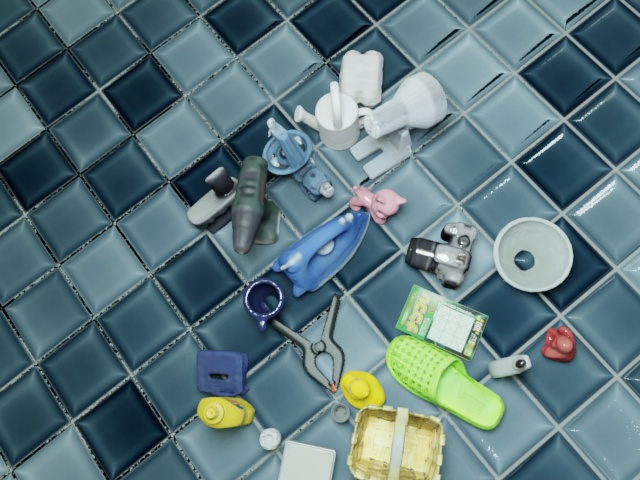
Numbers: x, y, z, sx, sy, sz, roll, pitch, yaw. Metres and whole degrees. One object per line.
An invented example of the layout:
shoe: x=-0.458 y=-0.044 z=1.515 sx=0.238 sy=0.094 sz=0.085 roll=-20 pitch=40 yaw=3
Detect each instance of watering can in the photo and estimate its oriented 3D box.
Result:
watering can: x=0.032 y=-0.288 z=1.320 sx=0.173 sy=0.194 sz=0.101 roll=-24 pitch=74 yaw=-1

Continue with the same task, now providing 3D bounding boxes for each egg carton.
egg carton: x=0.100 y=-0.396 z=1.406 sx=0.107 sy=0.069 sz=0.150 roll=2 pitch=76 yaw=6

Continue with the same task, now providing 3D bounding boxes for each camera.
camera: x=0.265 y=0.022 z=1.267 sx=0.136 sy=0.101 sz=0.143 roll=16 pitch=78 yaw=9

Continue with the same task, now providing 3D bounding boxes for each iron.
iron: x=0.012 y=0.005 z=1.274 sx=0.258 sy=0.141 sz=0.118 roll=-41 pitch=75 yaw=-6

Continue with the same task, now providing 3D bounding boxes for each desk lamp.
desk lamp: x=0.173 y=-0.256 z=1.289 sx=0.203 sy=0.213 sz=0.118 roll=-35 pitch=75 yaw=-4

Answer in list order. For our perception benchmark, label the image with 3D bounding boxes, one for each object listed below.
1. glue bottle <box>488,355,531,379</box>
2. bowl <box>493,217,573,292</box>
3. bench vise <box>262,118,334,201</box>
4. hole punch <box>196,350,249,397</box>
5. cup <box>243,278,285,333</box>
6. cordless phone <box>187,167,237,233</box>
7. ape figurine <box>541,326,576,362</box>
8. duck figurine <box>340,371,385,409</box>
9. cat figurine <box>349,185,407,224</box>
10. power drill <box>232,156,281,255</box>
glue bottle: x=0.392 y=0.253 z=1.159 sx=0.078 sy=0.173 sz=0.037 roll=-17 pitch=74 yaw=1
bowl: x=0.460 y=0.038 z=1.259 sx=0.167 sy=0.075 sz=0.167 roll=-1 pitch=75 yaw=5
bench vise: x=-0.045 y=-0.191 z=1.289 sx=0.207 sy=0.220 sz=0.121 roll=26 pitch=79 yaw=11
hole punch: x=-0.212 y=0.290 z=1.248 sx=0.108 sy=0.091 sz=0.101 roll=2 pitch=76 yaw=6
cup: x=-0.118 y=0.150 z=1.273 sx=0.091 sy=0.095 sz=0.118 roll=0 pitch=76 yaw=6
cordless phone: x=-0.249 y=-0.100 z=1.303 sx=0.147 sy=0.185 sz=0.094 roll=-43 pitch=76 yaw=-6
ape figurine: x=0.504 y=0.220 z=1.199 sx=0.078 sy=0.092 sz=0.076 roll=-31 pitch=75 yaw=-3
duck figurine: x=0.089 y=0.320 z=1.215 sx=0.104 sy=0.086 sz=0.077 roll=33 pitch=81 yaw=13
cat figurine: x=0.129 y=-0.090 z=1.300 sx=0.127 sy=0.118 sz=0.067 roll=27 pitch=80 yaw=12
power drill: x=-0.143 y=-0.059 z=1.270 sx=0.075 sy=0.208 sz=0.230 roll=1 pitch=76 yaw=6
